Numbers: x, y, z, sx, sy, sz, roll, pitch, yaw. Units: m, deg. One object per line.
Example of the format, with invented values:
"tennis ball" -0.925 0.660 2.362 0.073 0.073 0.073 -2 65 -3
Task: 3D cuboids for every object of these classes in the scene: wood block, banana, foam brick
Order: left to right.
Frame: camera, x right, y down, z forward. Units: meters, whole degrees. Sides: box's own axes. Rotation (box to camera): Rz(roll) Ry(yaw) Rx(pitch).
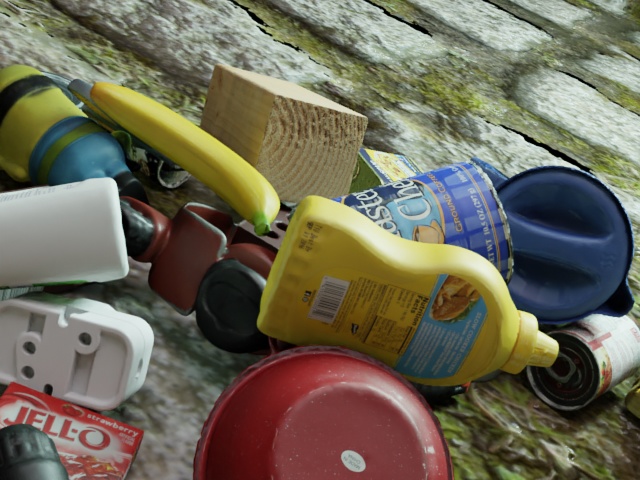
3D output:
"banana" -0.099 -0.068 0.859 0.198 0.037 0.069 37 5 18
"foam brick" -0.040 0.009 0.908 0.053 0.051 0.078 30 28 13
"wood block" -0.043 -0.100 1.004 0.090 0.090 0.206 11 12 -23

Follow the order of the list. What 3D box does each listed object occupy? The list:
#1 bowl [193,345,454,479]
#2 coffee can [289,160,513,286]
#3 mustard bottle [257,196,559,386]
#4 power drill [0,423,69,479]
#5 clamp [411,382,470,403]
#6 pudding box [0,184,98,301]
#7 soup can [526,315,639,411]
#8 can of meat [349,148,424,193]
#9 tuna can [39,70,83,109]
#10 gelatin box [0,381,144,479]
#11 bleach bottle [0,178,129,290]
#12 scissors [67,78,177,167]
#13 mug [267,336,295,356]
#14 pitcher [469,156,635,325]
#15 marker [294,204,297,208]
"bowl" 0.010 0.133 0.617 0.162 0.055 0.162 5 69 -13
"coffee can" 0.059 0.007 0.800 0.140 0.103 0.103 -16 38 -11
"mustard bottle" 0.063 0.044 0.685 0.191 0.096 0.058 19 27 -7
"power drill" -0.186 0.165 0.487 0.187 0.057 0.184 1 41 -34
"clamp" 0.039 0.096 0.826 0.171 0.039 0.120 14 34 -2
"pudding box" -0.223 0.003 0.795 0.090 0.039 0.113 38 29 26
"soup can" 0.233 0.102 0.927 0.069 0.069 0.102 38 30 28
"can of meat" 0.068 -0.051 1.096 0.083 0.057 0.102 7 32 -33
"tuna can" -0.260 -0.128 1.010 0.086 0.034 0.086 18 27 -10
"gelatin box" -0.157 0.127 0.626 0.089 0.030 0.073 22 27 -2
"bleach bottle" -0.252 0.009 0.680 0.250 0.068 0.103 -8 3 -10
"scissors" -0.143 -0.085 0.909 0.202 0.016 0.096 29 -11 33
"mug" 0.003 0.114 0.714 0.093 0.082 0.117 -5 37 -43
"pitcher" 0.219 -0.007 0.998 0.145 0.149 0.242 -5 0 17
"marker" -0.006 0.001 0.983 0.020 0.020 0.121 13 29 -19
